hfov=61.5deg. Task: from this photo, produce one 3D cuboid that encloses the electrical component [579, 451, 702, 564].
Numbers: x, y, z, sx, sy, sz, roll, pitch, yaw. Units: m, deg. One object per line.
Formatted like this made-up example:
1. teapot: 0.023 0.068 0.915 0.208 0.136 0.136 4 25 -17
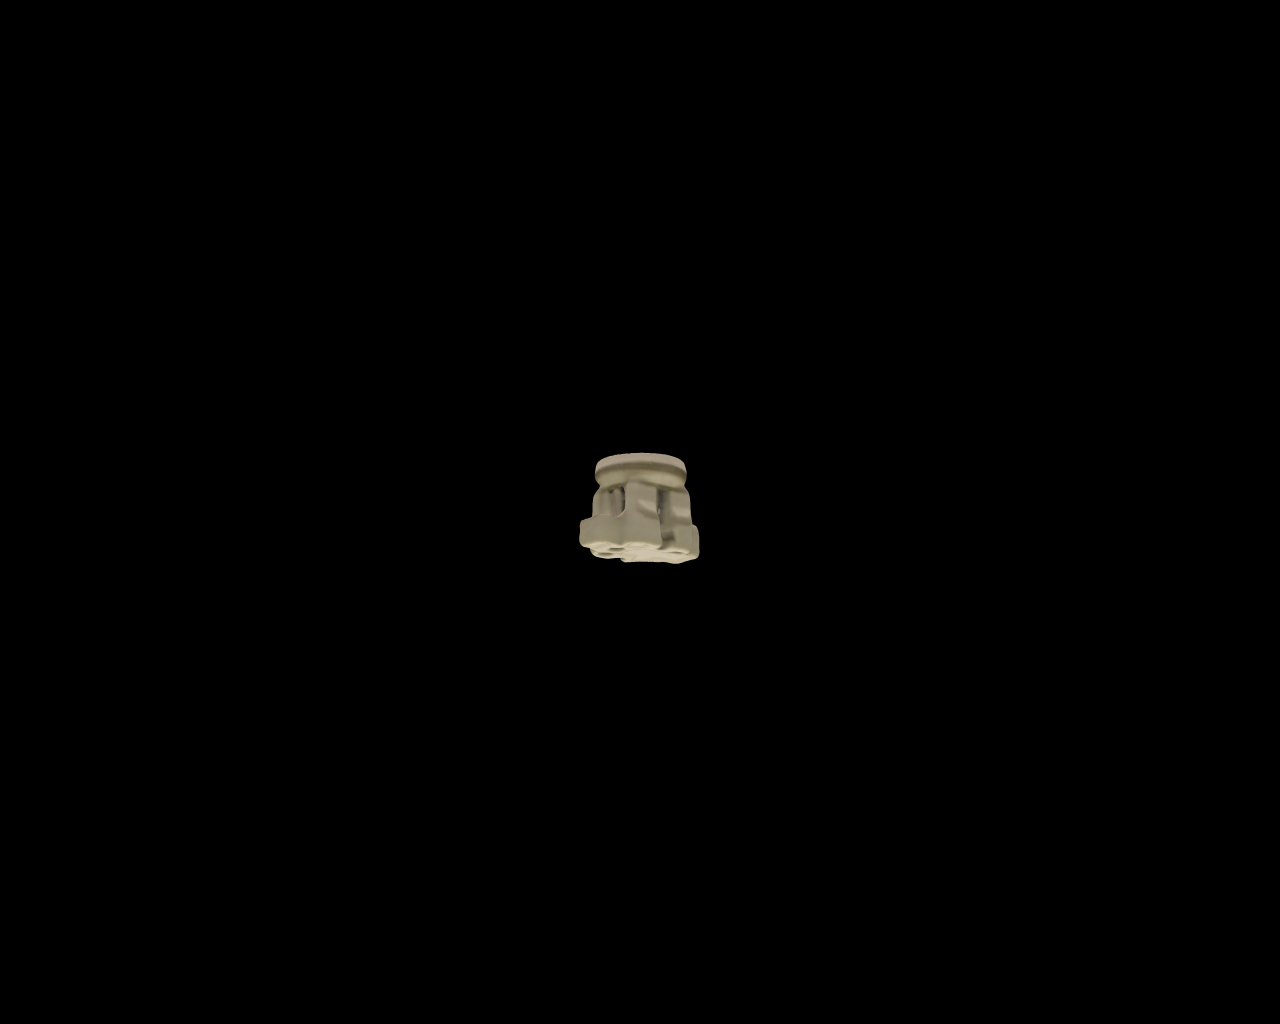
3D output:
1. electrical component: 0.001 -0.003 0.650 0.078 0.057 0.058 11 -17 -37
